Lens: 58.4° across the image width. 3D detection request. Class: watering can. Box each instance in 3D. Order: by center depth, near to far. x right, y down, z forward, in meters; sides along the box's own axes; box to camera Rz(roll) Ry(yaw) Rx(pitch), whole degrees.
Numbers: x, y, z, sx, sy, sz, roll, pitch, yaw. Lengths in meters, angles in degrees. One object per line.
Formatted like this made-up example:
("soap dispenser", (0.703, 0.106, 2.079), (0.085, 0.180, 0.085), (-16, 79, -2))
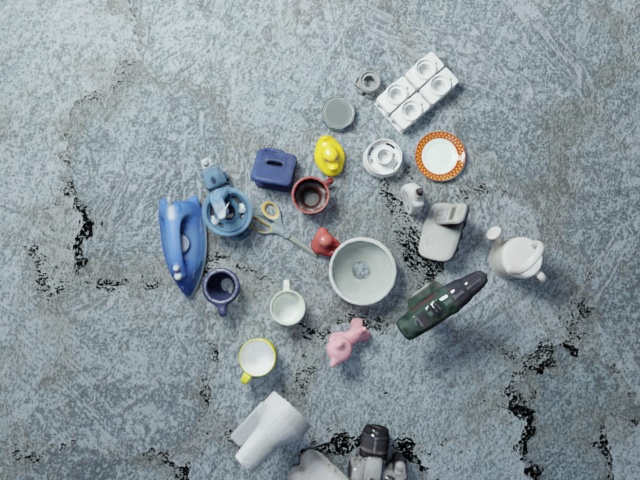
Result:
("watering can", (0.470, 0.040, 1.368), (0.173, 0.194, 0.101), (20, 87, 2))

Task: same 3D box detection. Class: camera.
("camera", (0.146, 0.527, 1.389), (0.143, 0.101, 0.137), (8, 87, 1))

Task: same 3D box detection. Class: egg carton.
("egg carton", (0.000, 0.592, 1.402), (0.150, 0.069, 0.107), (40, 88, 2))

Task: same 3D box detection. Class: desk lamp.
("desk lamp", (-0.119, 0.449, 1.338), (0.118, 0.213, 0.203), (43, 88, 3))

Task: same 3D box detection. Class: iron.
("iron", (-0.342, 0.017, 1.398), (0.118, 0.141, 0.258), (-6, 87, 0))

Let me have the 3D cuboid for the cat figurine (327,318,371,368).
("cat figurine", (0.065, 0.250, 1.396), (0.128, 0.117, 0.067), (-37, 87, -2))

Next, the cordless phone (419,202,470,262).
("cordless phone", (0.305, -0.022, 1.376), (0.094, 0.185, 0.148), (14, 87, 1))

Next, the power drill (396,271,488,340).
("power drill", (0.278, 0.147, 1.356), (0.229, 0.208, 0.075), (-37, 87, -2))

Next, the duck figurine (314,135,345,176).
("duck figurine", (0.024, -0.217, 1.437), (0.077, 0.086, 0.104), (-13, 87, 0))

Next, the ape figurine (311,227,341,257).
("ape figurine", (0.013, 0.005, 1.422), (0.076, 0.092, 0.078), (-13, 87, 0))

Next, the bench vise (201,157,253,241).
("bench vise", (-0.247, -0.096, 1.365), (0.121, 0.219, 0.207), (-41, 87, -2))

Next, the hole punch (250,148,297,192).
("hole punch", (-0.116, -0.180, 1.433), (0.108, 0.091, 0.101), (10, 87, 1))

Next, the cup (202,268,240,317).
("cup", (-0.236, 0.128, 1.415), (0.091, 0.095, 0.118), (-5, 87, 0))

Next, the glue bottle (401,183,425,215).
("glue bottle", (0.231, -0.106, 1.387), (0.037, 0.173, 0.078), (-16, 87, 0))

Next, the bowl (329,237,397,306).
("bowl", (0.104, 0.078, 1.427), (0.167, 0.074, 0.167), (0, 87, 0))
